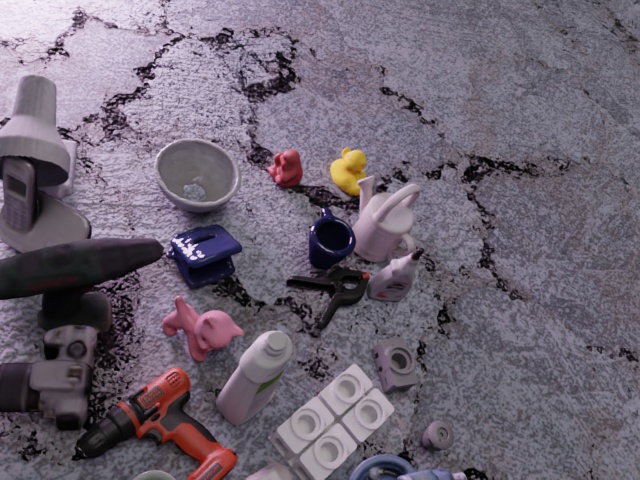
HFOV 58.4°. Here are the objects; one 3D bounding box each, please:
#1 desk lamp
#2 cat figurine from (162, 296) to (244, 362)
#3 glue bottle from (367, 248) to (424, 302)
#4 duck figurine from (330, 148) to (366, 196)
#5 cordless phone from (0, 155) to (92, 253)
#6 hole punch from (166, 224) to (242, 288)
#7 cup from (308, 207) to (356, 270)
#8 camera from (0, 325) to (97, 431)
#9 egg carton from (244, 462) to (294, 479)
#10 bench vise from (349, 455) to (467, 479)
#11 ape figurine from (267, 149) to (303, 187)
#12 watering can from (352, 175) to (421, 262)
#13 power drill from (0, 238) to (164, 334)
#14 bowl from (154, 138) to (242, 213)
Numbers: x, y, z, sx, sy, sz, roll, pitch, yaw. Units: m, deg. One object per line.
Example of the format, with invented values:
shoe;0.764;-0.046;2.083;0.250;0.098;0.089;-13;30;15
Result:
desk lamp;-0.477;-0.156;0.964;0.118;0.213;0.203;3;56;-19
cat figurine;-0.191;0.139;0.936;0.127;0.117;0.067;38;52;7
glue bottle;0.154;0.063;1.091;0.078;0.173;0.037;5;55;-18
duck figurine;0.076;-0.157;1.267;0.078;0.086;0.104;-24;68;-33
cordless phone;-0.444;-0.047;0.920;0.147;0.185;0.094;26;52;-3
hole punch;-0.209;0.017;1.030;0.109;0.091;0.101;-21;67;-32
cup;0.010;0.004;1.124;0.092;0.095;0.117;0;57;-22
camera;-0.400;0.193;0.826;0.137;0.100;0.143;5;56;-19
egg carton;-0.091;0.399;0.827;0.151;0.069;0.107;-23;68;-32
bench vise;0.134;0.360;0.848;0.208;0.219;0.121;-19;66;-31
ape figurine;-0.067;-0.157;1.206;0.076;0.092;0.078;18;52;-9
watering can;0.131;-0.051;1.147;0.173;0.194;0.101;36;52;5
power drill;-0.359;0.068;0.860;0.230;0.208;0.075;-6;60;-25
bowl;-0.241;-0.113;1.117;0.168;0.074;0.167;11;54;-15
